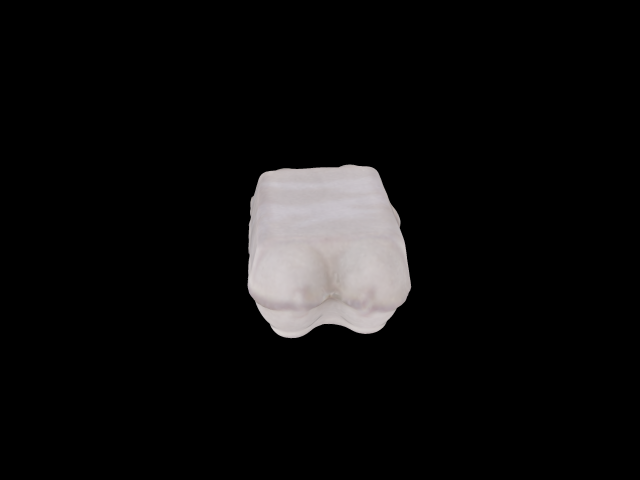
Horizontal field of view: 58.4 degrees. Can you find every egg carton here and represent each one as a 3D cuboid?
[{"bbox_3d":[0.004,0.001,0.400,0.107,0.069,0.150,-3,33,-5],"label":"egg carton"}]
